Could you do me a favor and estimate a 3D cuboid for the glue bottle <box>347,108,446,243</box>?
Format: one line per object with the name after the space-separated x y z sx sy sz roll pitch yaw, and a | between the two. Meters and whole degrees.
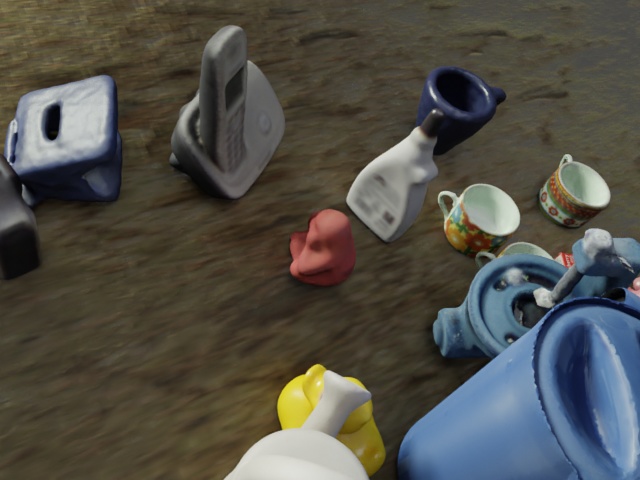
0.086 -0.070 0.586 0.037 0.173 0.078 -35 75 -33 | glue bottle

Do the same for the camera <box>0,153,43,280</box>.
-0.318 -0.025 0.457 0.137 0.100 0.143 -33 74 -33 | camera

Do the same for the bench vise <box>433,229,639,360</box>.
0.236 0.052 0.533 0.208 0.219 0.121 -9 62 -24 | bench vise

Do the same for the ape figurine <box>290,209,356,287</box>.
0.005 0.002 0.561 0.076 0.092 0.078 38 54 7 | ape figurine

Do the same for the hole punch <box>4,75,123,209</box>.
-0.238 -0.095 0.536 0.101 0.091 0.108 0 59 -20 | hole punch

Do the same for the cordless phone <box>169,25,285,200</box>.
-0.079 -0.143 0.566 0.094 0.185 0.148 26 54 -2 | cordless phone

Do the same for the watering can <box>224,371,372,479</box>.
-0.015 0.172 0.382 0.101 0.194 0.173 9 56 -14 | watering can

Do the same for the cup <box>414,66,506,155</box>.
0.168 -0.155 0.718 0.118 0.095 0.091 -11 63 -25 | cup

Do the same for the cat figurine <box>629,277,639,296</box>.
0.412 0.054 0.658 0.067 0.117 0.127 -17 66 -28 | cat figurine

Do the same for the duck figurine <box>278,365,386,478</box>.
0.018 0.147 0.476 0.104 0.086 0.078 45 55 11 | duck figurine
